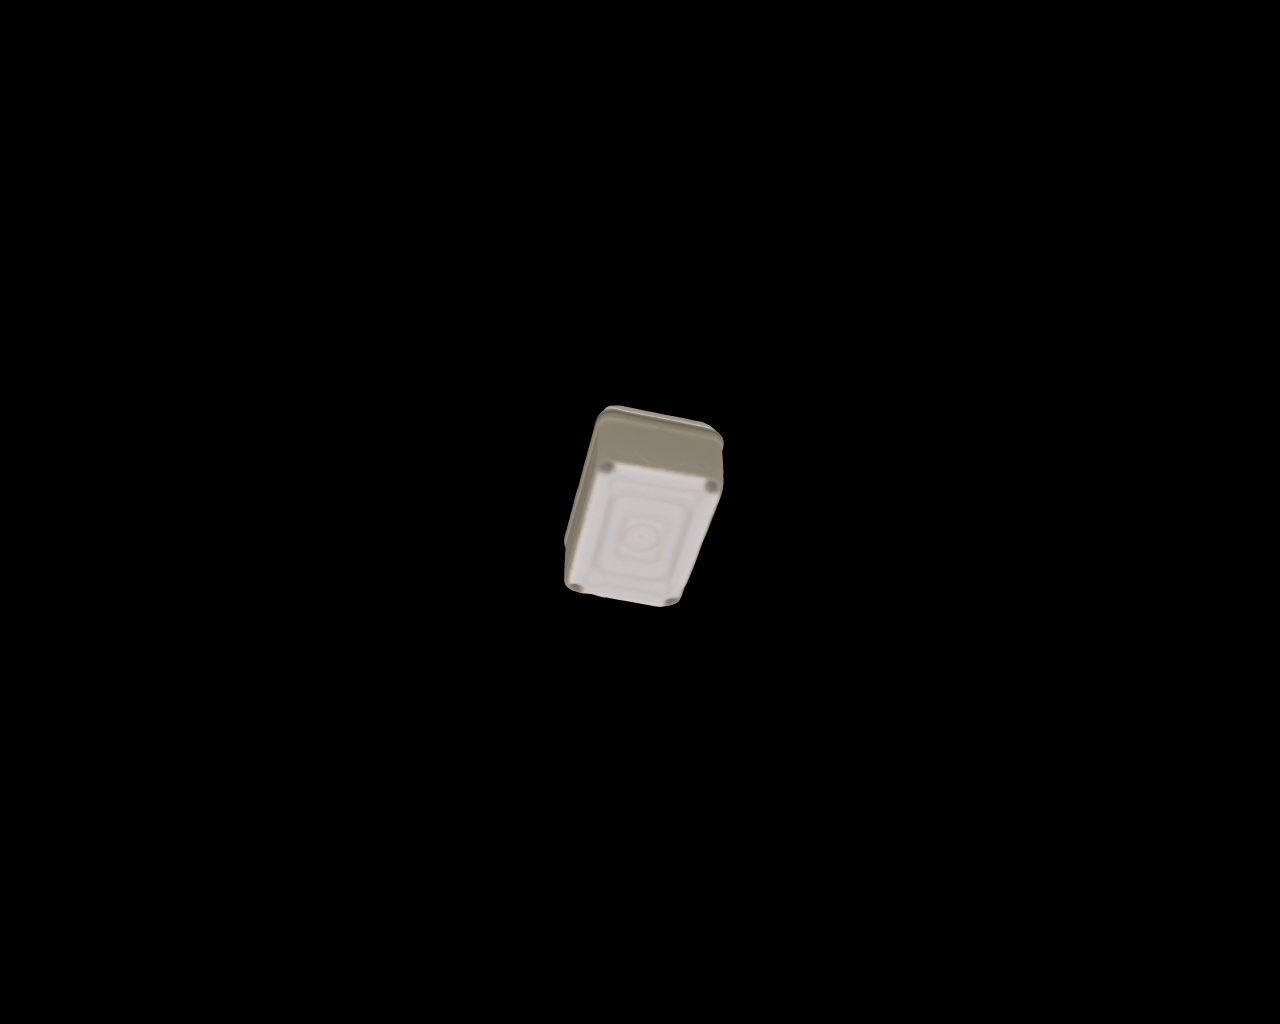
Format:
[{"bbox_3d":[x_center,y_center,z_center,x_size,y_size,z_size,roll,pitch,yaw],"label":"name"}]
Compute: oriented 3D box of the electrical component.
[{"bbox_3d":[0.001,-0.003,0.650,0.078,0.113,0.057,11,40,-9],"label":"electrical component"}]
